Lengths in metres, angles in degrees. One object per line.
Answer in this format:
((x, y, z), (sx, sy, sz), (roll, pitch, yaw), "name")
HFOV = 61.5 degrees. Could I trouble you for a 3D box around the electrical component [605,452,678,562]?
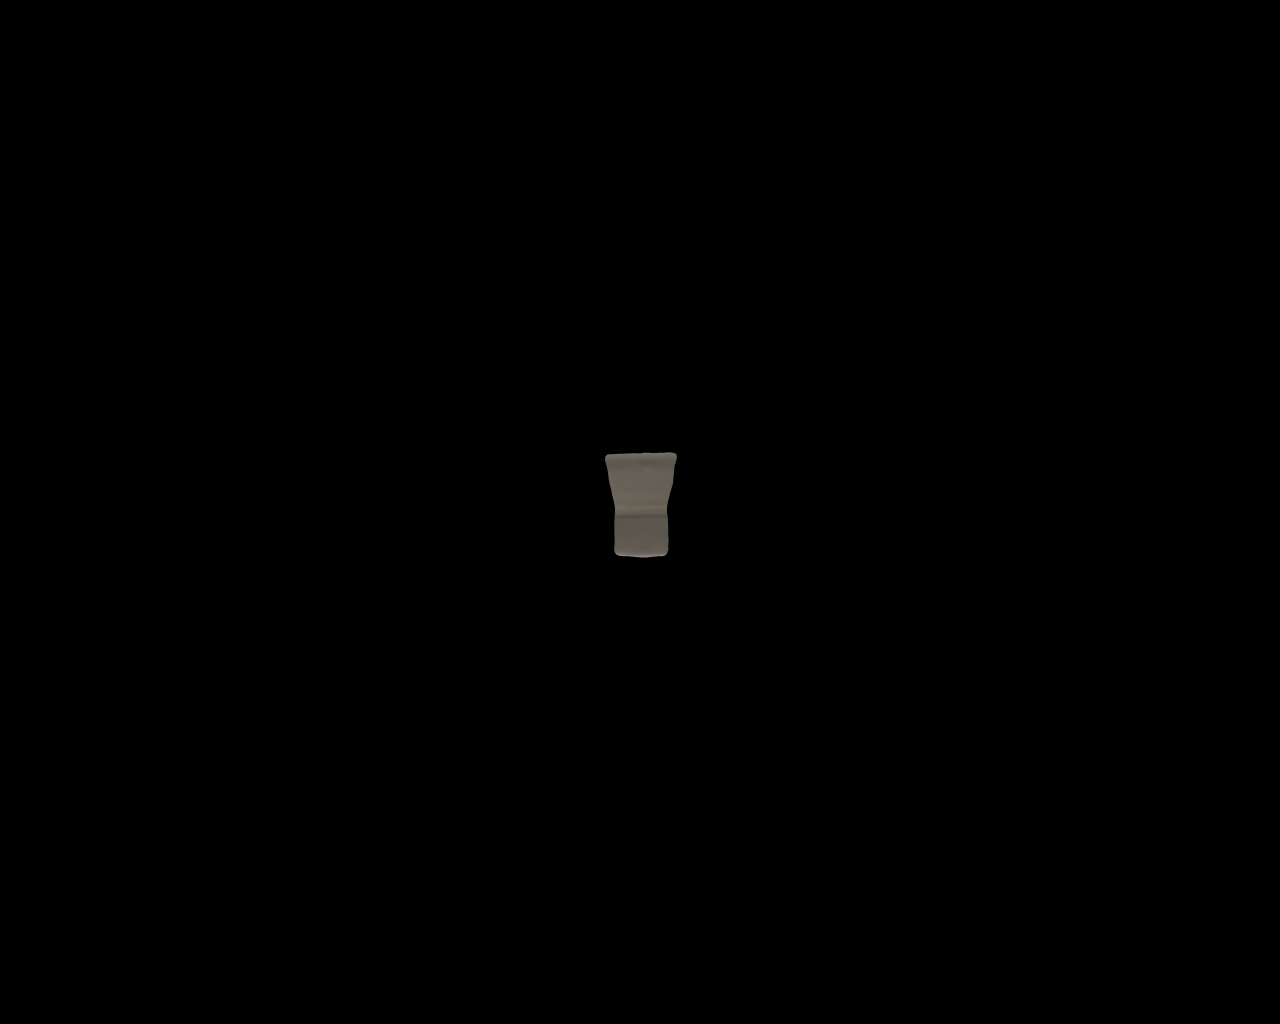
((0.001, -0.003, 0.650), (0.044, 0.065, 0.044), (0, 0, 0), "electrical component")
